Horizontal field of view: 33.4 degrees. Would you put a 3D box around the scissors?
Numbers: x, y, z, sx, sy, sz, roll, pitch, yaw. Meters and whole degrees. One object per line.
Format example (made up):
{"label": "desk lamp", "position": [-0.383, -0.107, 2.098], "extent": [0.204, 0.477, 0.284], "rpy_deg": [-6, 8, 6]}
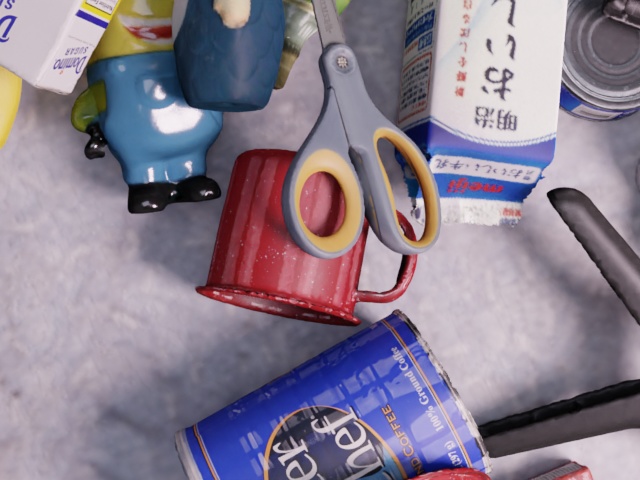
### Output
{"label": "scissors", "position": [-0.003, -0.077, 0.552], "extent": [0.096, 0.016, 0.202], "rpy_deg": [-28, 92, -26]}

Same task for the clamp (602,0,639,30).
{"label": "clamp", "position": [0.245, -0.094, 0.608], "extent": [0.171, 0.039, 0.120], "rpy_deg": [-9, 83, -23]}

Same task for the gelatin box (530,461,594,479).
{"label": "gelatin box", "position": [0.134, 0.183, 0.616], "extent": [0.073, 0.030, 0.089], "rpy_deg": [-20, 87, -4]}

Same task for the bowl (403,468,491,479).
{"label": "bowl", "position": [0.033, 0.186, 0.544], "extent": [0.162, 0.162, 0.055], "rpy_deg": [-30, 57, -5]}

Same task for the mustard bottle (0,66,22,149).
{"label": "mustard bottle", "position": [-0.196, -0.153, 0.604], "extent": [0.096, 0.058, 0.191], "rpy_deg": [19, 86, -12]}

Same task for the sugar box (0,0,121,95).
{"label": "sugar box", "position": [-0.127, -0.172, 0.534], "extent": [0.093, 0.048, 0.176], "rpy_deg": [33, 100, 11]}

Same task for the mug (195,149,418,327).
{"label": "mug", "position": [-0.004, 0.001, 0.589], "extent": [0.117, 0.093, 0.081], "rpy_deg": [9, 81, 14]}

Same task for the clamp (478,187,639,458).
{"label": "clamp", "position": [0.192, 0.082, 0.594], "extent": [0.210, 0.036, 0.165], "rpy_deg": [24, 108, 5]}

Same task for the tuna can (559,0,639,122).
{"label": "tuna can", "position": [0.172, -0.115, 0.636], "extent": [0.086, 0.034, 0.086], "rpy_deg": [0, 86, -3]}

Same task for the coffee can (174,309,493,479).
{"label": "coffee can", "position": [0.007, 0.115, 0.577], "extent": [0.140, 0.103, 0.103], "rpy_deg": [-29, 88, -5]}
